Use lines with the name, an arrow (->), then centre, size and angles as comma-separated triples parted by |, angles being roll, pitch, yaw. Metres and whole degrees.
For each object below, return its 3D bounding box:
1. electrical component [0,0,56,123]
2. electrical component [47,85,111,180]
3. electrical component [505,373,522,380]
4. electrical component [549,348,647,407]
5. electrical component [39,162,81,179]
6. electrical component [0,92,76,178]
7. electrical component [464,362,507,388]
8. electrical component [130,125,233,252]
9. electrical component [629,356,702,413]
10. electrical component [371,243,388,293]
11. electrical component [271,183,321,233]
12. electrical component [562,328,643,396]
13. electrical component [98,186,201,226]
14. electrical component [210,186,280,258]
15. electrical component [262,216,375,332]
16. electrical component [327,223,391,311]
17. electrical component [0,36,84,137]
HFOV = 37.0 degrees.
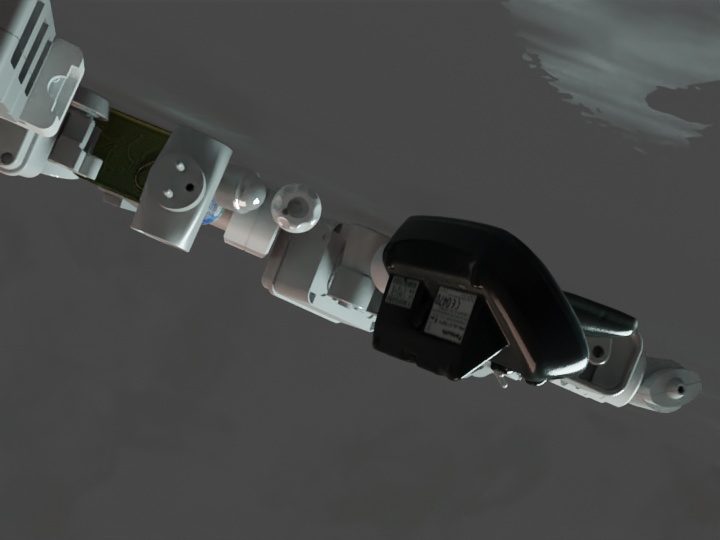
electrical component -> -0.197, -0.113, 0.495 | 0.089, 0.061, 0.150 | 24, 176, -14
electrical component -> -0.209, -0.102, 0.767 | 0.066, 0.055, 0.048 | 23, 176, 1
electrical component -> 0.123, 0.057, 0.965 | 0.061, 0.061, 0.096 | 22, 176, 19
electrical component -> 0.183, 0.075, 0.912 | 0.074, 0.052, 0.138 | 24, 176, -3
electrical component -> -0.283, -0.117, 0.938 | 0.099, 0.064, 0.099 | 23, 176, 2
electrical component -> -0.251, -0.114, 0.692 | 0.113, 0.078, 0.057 | 23, 179, -2
electrical component -> 0.094, 0.057, 0.833 | 0.075, 0.047, 0.083 | 62, 179, 35
electrical component -> -0.122, -0.057, 0.722 | 0.043, 0.077, 0.079 | 23, 176, -2
electrical component -> 0.246, 0.094, 0.879 | 0.043, 0.043, 0.081 | 24, 176, -6
electrical component -> 0.037, 0.000, 0.814 | 0.045, 0.045, 0.055 | 24, 176, -17
electrical component -> -0.048, -0.044, 0.778 | 0.035, 0.035, 0.061 | 24, 179, -9
electrical component -> 0.147, 0.050, 0.781 | 0.095, 0.053, 0.059 | 24, 176, -7
electrical component -> -0.185, -0.076, 0.956 | 0.062, 0.061, 0.096 | 20, 175, 34
electrical component -> -0.105, -0.049, 0.922 | 0.074, 0.052, 0.138 | 24, 176, -6
electrical component -> -0.025, 0.001, 0.949 | 0.057, 0.078, 0.113 | 17, 173, 37
electrical component -> 0.000, 0.000, 0.872 | 0.044, 0.065, 0.044 | 23, 176, 2
electrical component -> -0.205, -0.115, 0.602 | 0.089, 0.050, 0.056 | 24, 176, -13
